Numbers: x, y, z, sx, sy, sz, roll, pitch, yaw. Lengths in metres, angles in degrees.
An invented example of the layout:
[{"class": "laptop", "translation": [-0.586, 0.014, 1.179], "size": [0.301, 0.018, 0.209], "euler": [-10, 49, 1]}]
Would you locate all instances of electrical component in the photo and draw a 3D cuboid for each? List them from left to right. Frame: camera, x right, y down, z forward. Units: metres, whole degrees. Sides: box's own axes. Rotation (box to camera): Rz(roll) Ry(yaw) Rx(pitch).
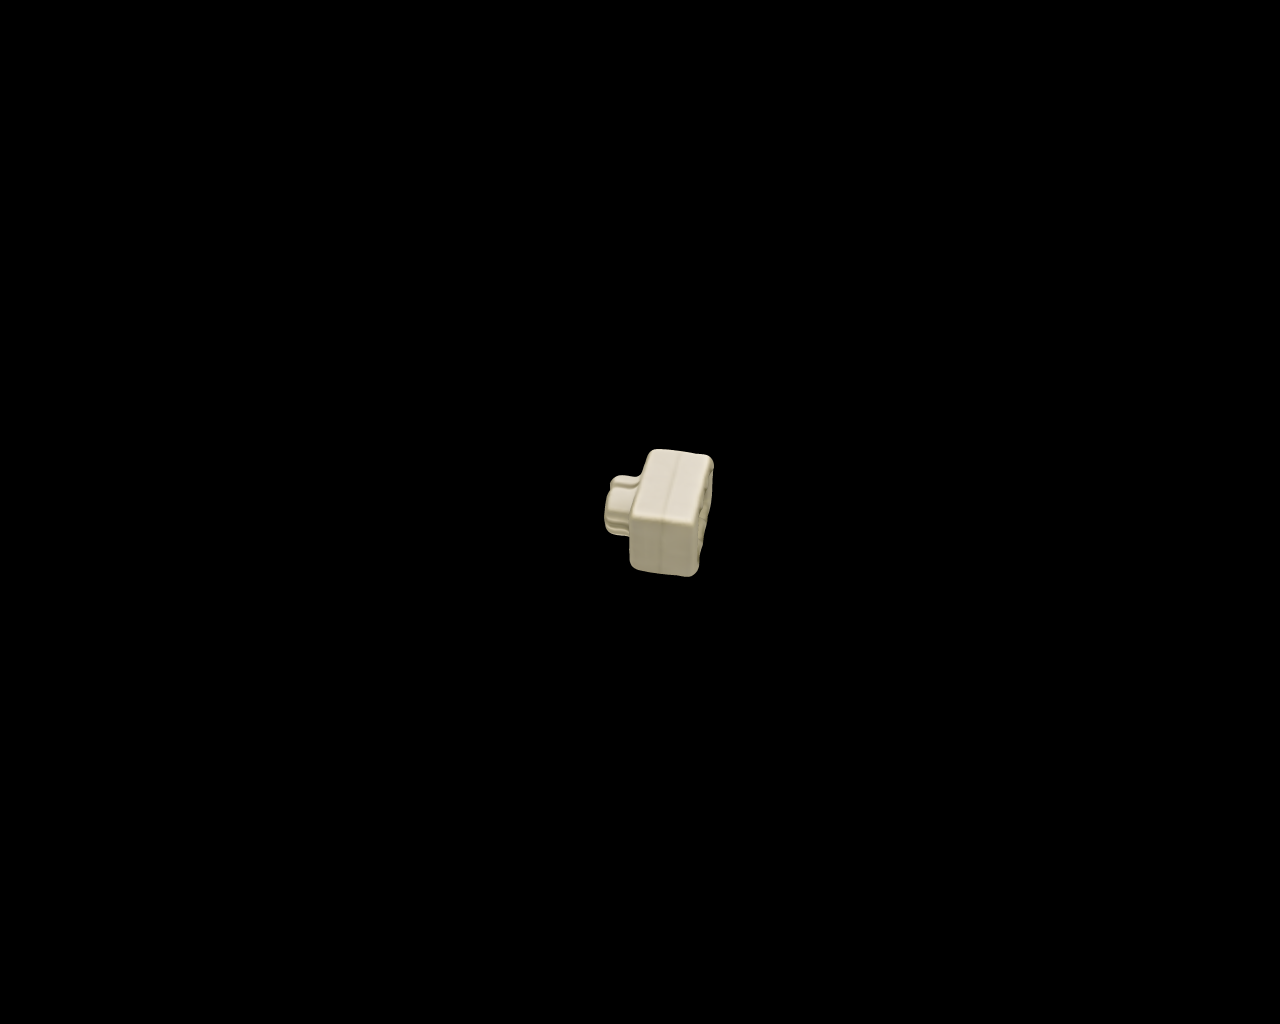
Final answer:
[{"class": "electrical component", "translation": [0.001, -0.003, 0.650], "size": [0.077, 0.047, 0.066], "euler": [8, 44, 8]}]
